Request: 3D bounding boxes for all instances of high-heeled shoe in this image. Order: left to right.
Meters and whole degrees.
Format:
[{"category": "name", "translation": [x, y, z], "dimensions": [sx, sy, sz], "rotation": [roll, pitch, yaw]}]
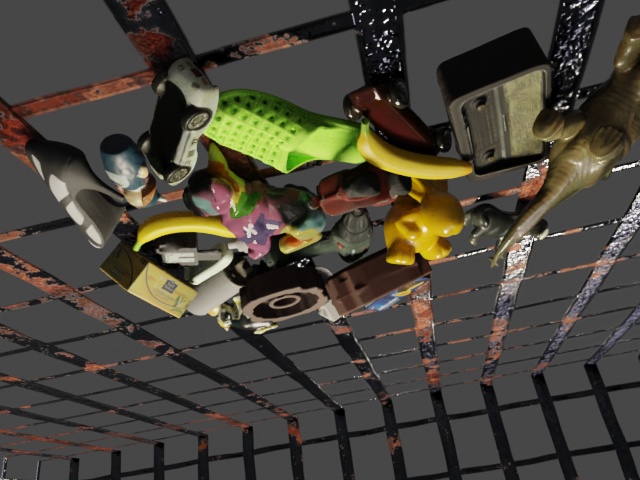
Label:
[{"category": "high-heeled shoe", "translation": [-0.377, -0.064, 0.821], "dimensions": [0.145, 0.086, 0.249], "rotation": [29, 150, -16]}]

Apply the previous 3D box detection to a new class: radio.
[{"category": "radio", "translation": [0.253, -0.179, 0.769], "dimensions": [0.131, 0.073, 0.229], "rotation": [-18, 150, 15]}]

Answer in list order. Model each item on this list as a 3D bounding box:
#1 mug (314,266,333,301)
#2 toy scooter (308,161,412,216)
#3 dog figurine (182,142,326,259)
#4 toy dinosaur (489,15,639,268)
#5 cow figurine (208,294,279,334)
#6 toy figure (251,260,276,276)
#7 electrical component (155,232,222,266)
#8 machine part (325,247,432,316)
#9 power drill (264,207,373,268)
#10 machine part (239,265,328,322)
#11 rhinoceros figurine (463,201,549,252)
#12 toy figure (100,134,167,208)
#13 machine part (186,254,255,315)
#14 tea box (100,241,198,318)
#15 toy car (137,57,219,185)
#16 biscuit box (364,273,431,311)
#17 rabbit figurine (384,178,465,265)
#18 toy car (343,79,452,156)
[{"category": "mug", "translation": [-0.033, 0.116, 1.224], "dimensions": [0.109, 0.081, 0.107], "rotation": [-8, 164, -40]}, {"category": "toy scooter", "translation": [0.059, -0.081, 0.858], "dimensions": [0.135, 0.075, 0.184], "rotation": [-18, -178, 34]}, {"category": "dog figurine", "translation": [-0.103, -0.065, 0.849], "dimensions": [0.192, 0.108, 0.219], "rotation": [-14, 149, 11]}, {"category": "toy dinosaur", "translation": [0.381, -0.138, 0.749], "dimensions": [0.471, 0.105, 0.198], "rotation": [-50, 151, 19]}, {"category": "cow figurine", "translation": [-0.185, 0.183, 1.293], "dimensions": [0.167, 0.098, 0.068], "rotation": [-8, 158, -2]}, {"category": "toy figure", "translation": [-0.122, 0.102, 1.180], "dimensions": [0.089, 0.082, 0.180], "rotation": [5, 155, -3]}, {"category": "electrical component", "translation": [-0.246, 0.013, 1.010], "dimensions": [0.119, 0.048, 0.074], "rotation": [-4, 152, -9]}, {"category": "machine part", "translation": [0.116, 0.077, 1.114], "dimensions": [0.201, 0.087, 0.201], "rotation": [-26, 173, -8]}, {"category": "power drill", "translation": [-0.002, -0.003, 1.012], "dimensions": [0.207, 0.086, 0.232], "rotation": [-17, 161, 5]}, {"category": "machine part", "translation": [-0.073, 0.107, 1.063], "dimensions": [0.179, 0.056, 0.179], "rotation": [-13, 155, -6]}, {"category": "rhinoceros figurine", "translation": [0.377, -0.033, 1.088], "dimensions": [0.190, 0.073, 0.112], "rotation": [10, 136, -27]}, {"category": "toy figure", "translation": [-0.278, -0.092, 0.797], "dimensions": [0.058, 0.064, 0.154], "rotation": [-32, 153, -16]}, {"category": "machine part", "translation": [-0.221, 0.097, 1.143], "dimensions": [0.079, 0.079, 0.243], "rotation": [17, 144, -39]}, {"category": "tea box", "translation": [-0.329, 0.080, 1.044], "dimensions": [0.068, 0.098, 0.169], "rotation": [-54, 148, -10]}, {"category": "toy car", "translation": [-0.187, -0.146, 0.700], "dimensions": [0.056, 0.073, 0.201], "rotation": [-35, 171, -38]}, {"category": "biscuit box", "translation": [0.178, 0.108, 1.295], "dimensions": [0.063, 0.059, 0.202], "rotation": [8, 148, -28]}, {"category": "rabbit figurine", "translation": [0.191, -0.041, 0.921], "dimensions": [0.122, 0.162, 0.173], "rotation": [1, 172, -15]}, {"category": "toy car", "translation": [0.113, -0.170, 0.768], "dimensions": [0.089, 0.053, 0.202], "rotation": [-4, 159, 38]}]
